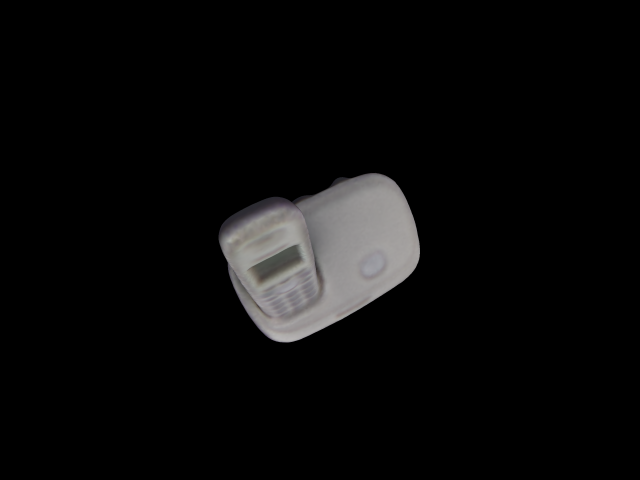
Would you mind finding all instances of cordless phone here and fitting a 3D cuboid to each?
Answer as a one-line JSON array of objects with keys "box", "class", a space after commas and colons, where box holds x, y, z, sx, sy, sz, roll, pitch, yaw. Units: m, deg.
[{"box": [0.004, 0.001, 0.400, 0.147, 0.185, 0.094, -31, 78, -7], "class": "cordless phone"}]
